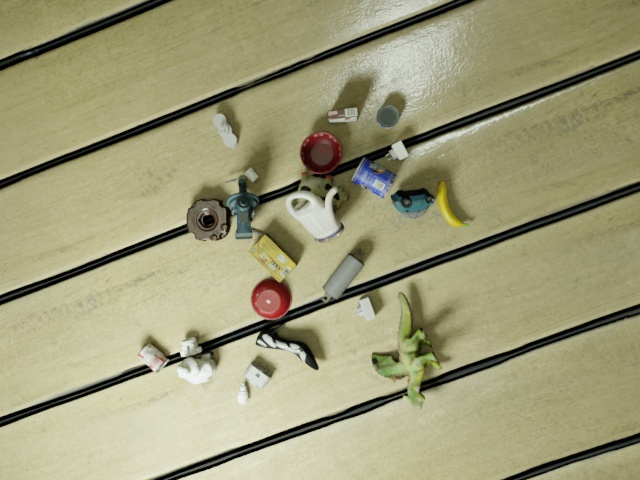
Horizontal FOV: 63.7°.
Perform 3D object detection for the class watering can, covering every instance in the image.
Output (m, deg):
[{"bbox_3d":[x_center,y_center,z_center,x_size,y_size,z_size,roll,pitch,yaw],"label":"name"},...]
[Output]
[{"bbox_3d":[0.006,-0.093,1.852,0.222,0.346,0.106,49,62,-21],"label":"watering can"}]

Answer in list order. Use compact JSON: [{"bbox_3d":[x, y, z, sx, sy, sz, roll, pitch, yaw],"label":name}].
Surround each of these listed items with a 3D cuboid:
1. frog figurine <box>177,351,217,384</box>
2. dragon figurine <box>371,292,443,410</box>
[{"bbox_3d":[-0.465,0.490,1.928,0.137,0.160,0.122,-1,93,3],"label":"frog figurine"},{"bbox_3d":[0.302,0.425,1.918,0.241,0.122,0.414,-28,79,11],"label":"dragon figurine"}]
